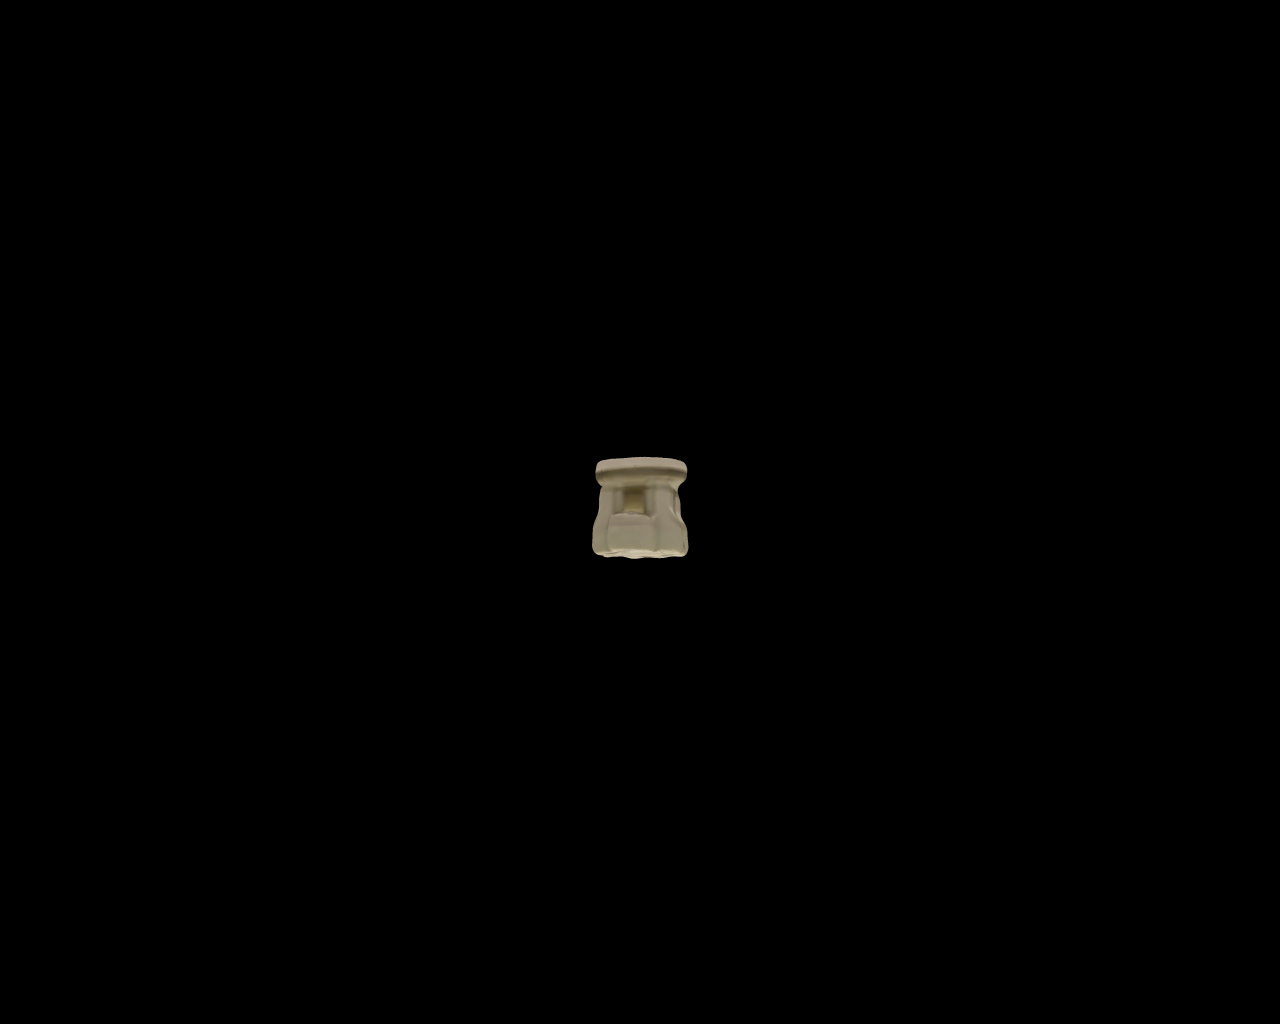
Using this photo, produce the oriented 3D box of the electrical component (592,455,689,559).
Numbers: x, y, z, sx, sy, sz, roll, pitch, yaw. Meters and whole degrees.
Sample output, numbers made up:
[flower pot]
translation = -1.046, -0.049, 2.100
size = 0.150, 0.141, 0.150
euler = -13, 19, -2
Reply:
[electrical component]
translation = 0.001, -0.003, 0.650
size = 0.058, 0.057, 0.078
euler = -1, -7, 11
